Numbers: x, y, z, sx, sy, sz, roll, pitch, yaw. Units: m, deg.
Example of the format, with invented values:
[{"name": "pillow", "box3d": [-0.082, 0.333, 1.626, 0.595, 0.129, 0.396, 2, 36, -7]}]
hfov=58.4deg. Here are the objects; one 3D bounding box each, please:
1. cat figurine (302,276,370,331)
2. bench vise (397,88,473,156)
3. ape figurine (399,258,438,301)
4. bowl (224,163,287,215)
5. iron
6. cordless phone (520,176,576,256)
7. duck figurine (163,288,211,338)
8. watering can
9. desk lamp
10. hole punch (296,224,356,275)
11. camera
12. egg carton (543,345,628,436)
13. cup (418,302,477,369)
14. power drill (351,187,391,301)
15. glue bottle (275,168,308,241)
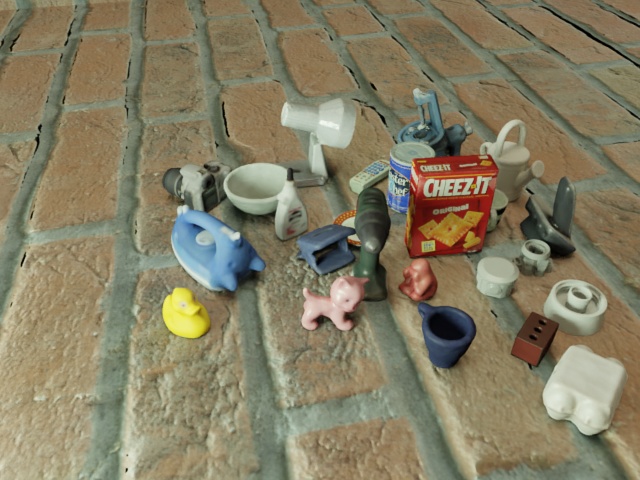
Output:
[{"name": "cat figurine", "box3d": [0.029, 0.106, 1.063, 0.128, 0.118, 0.067, 0, 39, 0]}, {"name": "bench vise", "box3d": [0.288, -0.297, 1.470, 0.208, 0.220, 0.121, -23, 44, -25]}, {"name": "ape figurine", "box3d": [0.195, 0.073, 1.123, 0.076, 0.092, 0.078, 4, 40, 6]}, {"name": "bowl", "box3d": [-0.142, -0.110, 1.361, 0.167, 0.075, 0.167, 0, 39, 0]}, {"name": "iron", "box3d": [-0.236, -0.005, 1.182, 0.257, 0.141, 0.119, 28, 48, 30]}, {"name": "cordless phone", "box3d": [0.501, -0.072, 1.222, 0.094, 0.185, 0.147, -5, 40, -5]}, {"name": "duck figurine", "box3d": [-0.254, 0.124, 1.069, 0.104, 0.086, 0.078, 29, 48, 31]}, {"name": "watering can", "box3d": [0.453, -0.192, 1.361, 0.172, 0.194, 0.101, 24, 46, 27]}, {"name": "desk lamp", "box3d": [-0.016, -0.245, 1.414, 0.203, 0.214, 0.117, -7, 40, -8]}, {"name": "hole punch", "box3d": [0.011, 0.004, 1.208, 0.109, 0.091, 0.100, -24, 45, -26]}, {"name": "camera", "box3d": [-0.302, -0.145, 1.385, 0.136, 0.101, 0.143, 21, 44, 24]}, {"name": "egg carton", "box3d": [0.432, 0.240, 0.935, 0.107, 0.069, 0.150, 24, 45, 26]}, {"name": "cup", "box3d": [0.210, 0.170, 1.002, 0.092, 0.095, 0.117, -26, 46, -27]}, {"name": "power drill", "box3d": [0.099, 0.013, 1.105, 0.075, 0.209, 0.229, 1, 40, 2]}, {"name": "glue bottle", "box3d": [-0.064, -0.082, 1.249, 0.078, 0.173, 0.037, -29, 47, -30]}]
